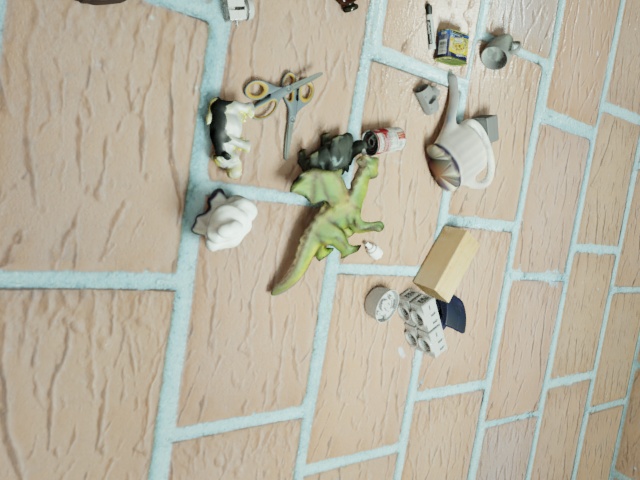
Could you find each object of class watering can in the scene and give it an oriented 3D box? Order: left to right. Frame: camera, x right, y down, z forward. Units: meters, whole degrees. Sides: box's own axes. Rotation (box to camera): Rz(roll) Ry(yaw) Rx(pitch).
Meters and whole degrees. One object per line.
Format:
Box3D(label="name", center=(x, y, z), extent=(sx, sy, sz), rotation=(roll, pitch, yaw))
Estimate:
Box3D(label="watering can", center=(0.396, -0.289, 1.502), extent=(0.227, 0.104, 0.344), rotation=(-35, 104, -25))

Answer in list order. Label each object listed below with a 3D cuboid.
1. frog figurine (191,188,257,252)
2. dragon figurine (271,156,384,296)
Box3D(label="frog figurine", center=(-0.187, -0.033, 1.086), extent=(0.139, 0.160, 0.120), rotation=(-41, 122, -22))
Box3D(label="dragon figurine", center=(0.004, -0.062, 1.240), extent=(0.414, 0.123, 0.239), rotation=(-37, 117, -16))
